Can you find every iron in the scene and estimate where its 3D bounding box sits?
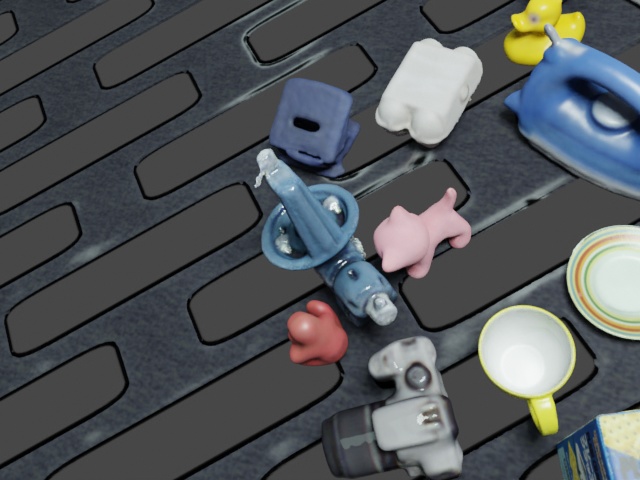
[{"bbox_3d":[0.341,-0.143,0.650,0.119,0.142,0.257,-43,63,-7],"label":"iron"}]

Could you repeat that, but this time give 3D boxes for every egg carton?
[{"bbox_3d":[0.147,-0.197,0.765,0.107,0.069,0.150,23,73,22],"label":"egg carton"}]

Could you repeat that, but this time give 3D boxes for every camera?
[{"bbox_3d":[0.068,0.183,0.593,0.136,0.101,0.143,-16,63,7],"label":"camera"}]

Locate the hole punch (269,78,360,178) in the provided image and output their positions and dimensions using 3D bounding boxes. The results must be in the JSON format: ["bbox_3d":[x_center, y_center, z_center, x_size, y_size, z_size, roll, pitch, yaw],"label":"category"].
[{"bbox_3d":[-0.009,-0.151,0.770,0.108,0.091,0.101,20,72,22],"label":"hole punch"}]

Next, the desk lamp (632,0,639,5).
[{"bbox_3d":[0.441,-0.409,0.706,0.118,0.214,0.202,-38,63,-5],"label":"desk lamp"}]

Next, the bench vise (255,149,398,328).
[{"bbox_3d":[0.013,-0.007,0.626,0.206,0.220,0.121,29,76,24],"label":"bench vise"}]

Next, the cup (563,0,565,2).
[{"bbox_3d":[0.338,-0.376,0.784,0.117,0.095,0.091,-6,65,12],"label":"cup"}]

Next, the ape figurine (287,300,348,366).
[{"bbox_3d":[-0.010,0.106,0.653,0.076,0.092,0.078,35,78,25],"label":"ape figurine"}]

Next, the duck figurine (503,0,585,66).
[{"bbox_3d":[0.299,-0.288,0.759,0.104,0.086,0.077,-12,64,9],"label":"duck figurine"}]

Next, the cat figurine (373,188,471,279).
[{"bbox_3d":[0.112,-0.010,0.660,0.128,0.118,0.067,-40,63,-5],"label":"cat figurine"}]
